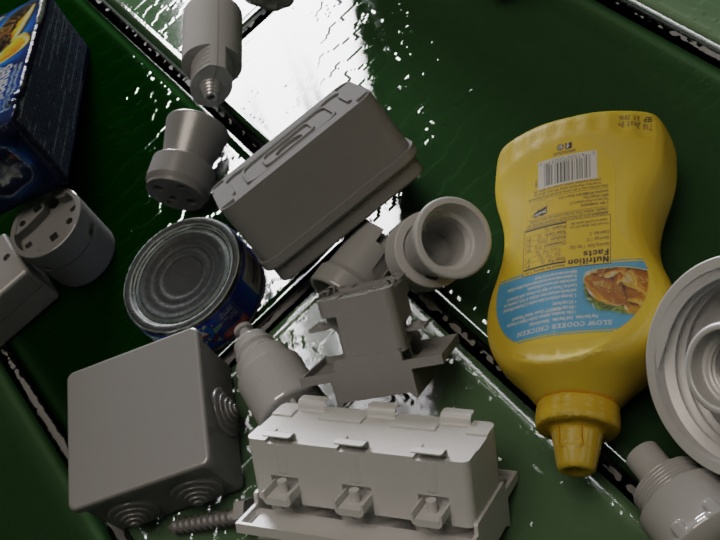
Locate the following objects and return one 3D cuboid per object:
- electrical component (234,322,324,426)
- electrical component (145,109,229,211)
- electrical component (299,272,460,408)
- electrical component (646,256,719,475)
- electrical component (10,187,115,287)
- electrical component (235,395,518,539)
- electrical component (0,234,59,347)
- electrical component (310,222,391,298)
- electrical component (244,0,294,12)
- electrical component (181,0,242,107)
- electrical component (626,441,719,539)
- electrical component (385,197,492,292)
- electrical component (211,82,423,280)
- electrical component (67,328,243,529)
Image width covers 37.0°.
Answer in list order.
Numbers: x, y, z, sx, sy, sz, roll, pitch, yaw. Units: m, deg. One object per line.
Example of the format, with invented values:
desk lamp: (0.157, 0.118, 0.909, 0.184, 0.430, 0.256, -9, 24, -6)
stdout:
electrical component: (-0.051, 0.060, 0.615, 0.040, 0.040, 0.078, -37, 52, 1)
electrical component: (-0.117, -0.074, 0.726, 0.045, 0.045, 0.055, 1, 61, 26)
electrical component: (0.008, 0.037, 0.580, 0.081, 0.042, 0.063, -11, 99, 18)
electrical component: (0.177, 0.041, 0.471, 0.108, 0.060, 0.108, 1, 92, 51)
electrical component: (-0.200, -0.021, 0.732, 0.055, 0.047, 0.055, -12, 56, 19)
electrical component: (0.008, 0.104, 0.537, 0.121, 0.063, 0.079, 2, 21, 26)
electrical component: (-0.263, 0.014, 0.722, 0.083, 0.075, 0.047, -41, 52, -3)
electrical component: (0.000, 0.000, 0.629, 0.040, 0.040, 0.046, 24, 68, 35)
electrical component: (-0.077, -0.214, 0.800, 0.061, 0.035, 0.035, 25, 74, 37)
electrical component: (-0.106, -0.154, 0.771, 0.043, 0.043, 0.081, -15, 55, 17)
electrical component: (0.146, 0.106, 0.491, 0.048, 0.048, 0.062, -35, 45, 2)
electrical component: (0.042, -0.013, 0.594, 0.045, 0.055, 0.045, 3, 79, -17)
electrical component: (-0.026, -0.054, 0.646, 0.113, 0.057, 0.078, -39, 20, -1)
electrical component: (-0.118, 0.093, 0.621, 0.100, 0.048, 0.099, -21, 54, 13)
